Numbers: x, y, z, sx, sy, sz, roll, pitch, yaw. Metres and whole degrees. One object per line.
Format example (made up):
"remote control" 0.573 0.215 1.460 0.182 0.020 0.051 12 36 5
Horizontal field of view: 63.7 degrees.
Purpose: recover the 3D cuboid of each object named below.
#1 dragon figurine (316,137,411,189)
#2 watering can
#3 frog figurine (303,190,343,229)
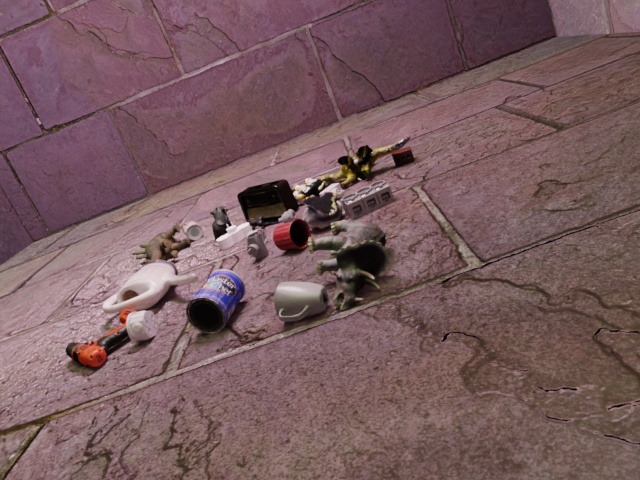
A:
"dragon figurine" 0.171 -0.313 2.047 0.408 0.121 0.245 -24 9 11
"watering can" -0.500 0.135 1.584 0.346 0.103 0.228 -20 19 12
"frog figurine" 0.005 -0.084 1.674 0.139 0.123 0.156 -39 -13 -19
